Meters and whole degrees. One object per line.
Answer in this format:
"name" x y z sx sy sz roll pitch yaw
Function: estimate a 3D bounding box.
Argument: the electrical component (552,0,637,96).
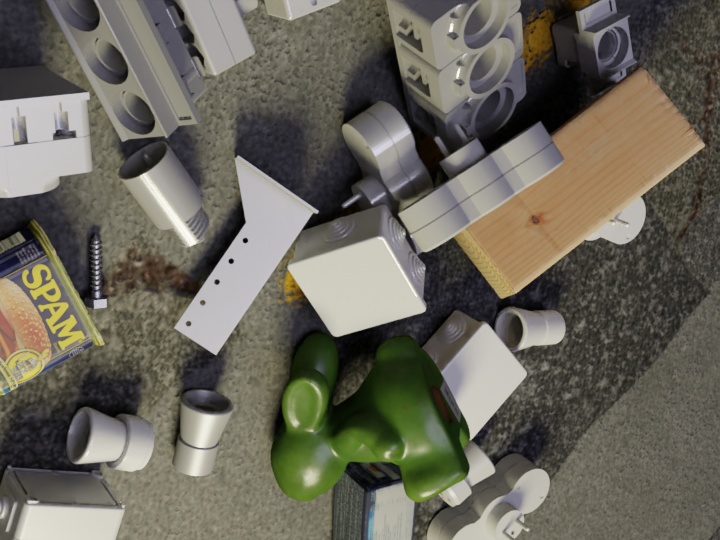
"electrical component" 0.209 -0.204 0.970 0.042 0.064 0.081 -30 122 -21

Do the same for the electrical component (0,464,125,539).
"electrical component" -0.242 0.193 0.833 0.096 0.062 0.061 12 101 -36

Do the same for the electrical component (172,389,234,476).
"electrical component" -0.134 0.138 0.896 0.044 0.044 0.065 3 111 -34

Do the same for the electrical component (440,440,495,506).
"electrical component" 0.100 0.202 1.070 0.055 0.045 0.045 -39 125 -14

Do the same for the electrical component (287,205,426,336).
"electrical component" 0.000 0.000 0.899 0.100 0.048 0.099 -17 127 21

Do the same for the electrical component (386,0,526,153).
"electrical component" 0.083 -0.177 0.867 0.089 0.062 0.150 -39 148 -15

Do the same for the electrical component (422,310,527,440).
"electrical component" 0.098 0.098 1.025 0.099 0.048 0.099 -48 126 -8

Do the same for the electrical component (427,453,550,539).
"electrical component" 0.142 0.253 1.099 0.138 0.074 0.052 -37 124 -16

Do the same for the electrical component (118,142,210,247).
"electrical component" -0.142 -0.052 0.813 0.043 0.043 0.081 -41 125 -13

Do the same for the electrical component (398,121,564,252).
"electrical component" 0.089 -0.082 0.870 0.138 0.052 0.073 -33 94 -3

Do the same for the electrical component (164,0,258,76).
"electrical component" -0.100 -0.198 0.781 0.076 0.047 0.083 -34 123 -19

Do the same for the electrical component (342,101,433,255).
"electrical component" 0.018 -0.066 0.907 0.074 0.052 0.138 -35 124 -14

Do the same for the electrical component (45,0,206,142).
"electrical component" -0.159 -0.158 0.744 0.063 0.079 0.121 -56 134 -41

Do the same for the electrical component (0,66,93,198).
"electrical component" -0.275 -0.082 0.676 0.186 0.105 0.060 -12 114 -29

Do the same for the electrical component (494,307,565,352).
"electrical component" 0.171 0.057 1.063 0.065 0.044 0.044 -1 109 -38

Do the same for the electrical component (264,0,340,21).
"electrical component" -0.042 -0.229 0.789 0.047 0.076 0.083 -27 121 -22

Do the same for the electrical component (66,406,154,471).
"electrical component" -0.197 0.134 0.850 0.055 0.045 0.045 17 98 -37

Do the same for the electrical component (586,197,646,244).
"electrical component" 0.226 -0.054 1.033 0.138 0.074 0.052 6 105 -35
